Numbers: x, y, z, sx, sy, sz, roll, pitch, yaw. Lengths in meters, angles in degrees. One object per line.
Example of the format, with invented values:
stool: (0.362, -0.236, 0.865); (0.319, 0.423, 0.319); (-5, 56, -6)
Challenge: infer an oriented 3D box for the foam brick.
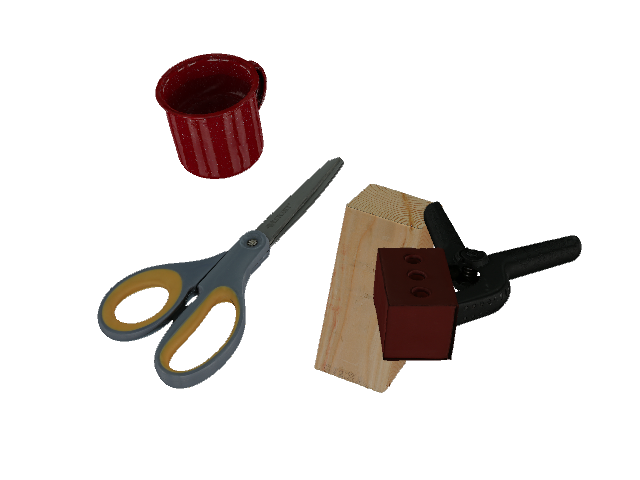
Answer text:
foam brick: (0.069, 0.046, 0.792); (0.053, 0.051, 0.078); (0, 32, -4)

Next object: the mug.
mug: (-0.090, -0.118, 0.982); (0.093, 0.081, 0.117); (23, 53, 27)

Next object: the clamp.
clamp: (0.135, 0.023, 1.020); (0.165, 0.036, 0.209); (19, 34, 29)

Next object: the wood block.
wood block: (0.065, 0.054, 1.211); (0.090, 0.206, 0.090); (18, 25, 16)

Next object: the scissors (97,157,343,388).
scissors: (-0.062, 0.006, 0.650); (0.096, 0.016, 0.201); (12, 47, 16)
